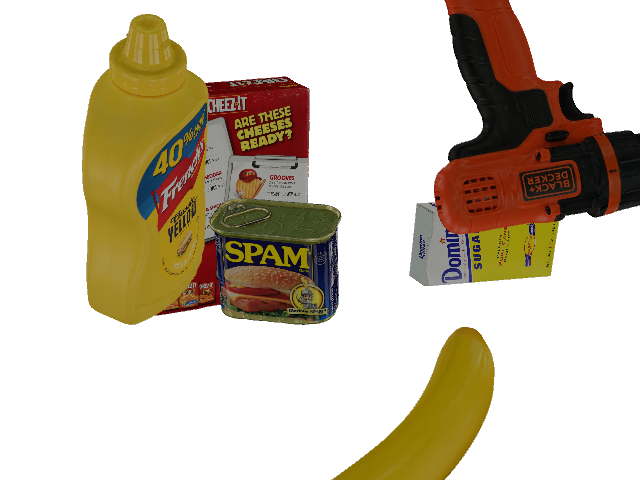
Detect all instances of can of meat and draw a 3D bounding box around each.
[{"bbox_3d":[-0.035,0.018,0.860,0.102,0.084,0.057,5,30,12],"label":"can of meat"}]

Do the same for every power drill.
[{"bbox_3d":[0.151,-0.106,0.676,0.184,0.187,0.057,-11,-2,-4],"label":"power drill"}]

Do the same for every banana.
[{"bbox_3d":[0.047,0.105,0.576,0.070,0.037,0.197,19,41,39],"label":"banana"}]

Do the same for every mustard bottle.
[{"bbox_3d":[-0.100,-0.045,0.618,0.058,0.192,0.096,23,46,15],"label":"mustard bottle"}]

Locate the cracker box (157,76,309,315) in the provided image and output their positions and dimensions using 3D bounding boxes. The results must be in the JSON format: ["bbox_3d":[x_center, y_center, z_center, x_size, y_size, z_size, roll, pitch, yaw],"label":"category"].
[{"bbox_3d":[-0.097,-0.046,1.047,0.164,0.214,0.072,-8,22,-21],"label":"cracker box"}]

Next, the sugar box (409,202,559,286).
[{"bbox_3d":[0.195,0.001,1.261,0.176,0.093,0.048,-5,20,-25],"label":"sugar box"}]
